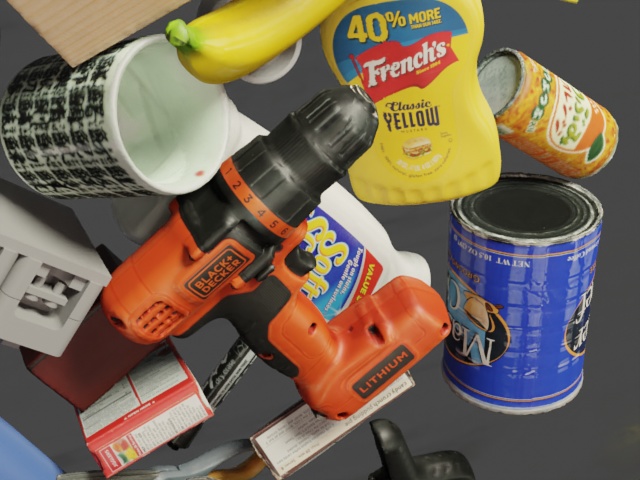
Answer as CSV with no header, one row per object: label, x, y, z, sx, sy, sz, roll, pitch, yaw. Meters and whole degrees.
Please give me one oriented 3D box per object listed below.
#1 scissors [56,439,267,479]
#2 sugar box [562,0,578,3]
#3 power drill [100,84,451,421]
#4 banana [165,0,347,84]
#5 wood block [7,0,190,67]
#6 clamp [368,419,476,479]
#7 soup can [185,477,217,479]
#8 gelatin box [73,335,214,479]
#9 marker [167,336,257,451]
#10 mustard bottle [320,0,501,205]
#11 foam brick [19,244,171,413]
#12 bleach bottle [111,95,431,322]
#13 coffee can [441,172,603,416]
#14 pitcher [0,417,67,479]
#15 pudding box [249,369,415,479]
scissors,-0.111,0.172,0.707,0.201,0.016,0.096,-1,130,-51
sugar box,0.139,-0.239,0.634,0.093,0.048,0.176,6,110,-31
power drill,-0.004,0.017,0.612,0.184,0.057,0.187,-40,131,12
banana,-0.005,-0.131,0.541,0.197,0.070,0.037,-42,95,-26
wood block,-0.056,-0.179,0.483,0.206,0.090,0.090,-25,133,19
clamp,0.059,0.184,0.804,0.209,0.036,0.165,8,138,-40
soup can,-0.074,0.207,0.713,0.068,0.068,0.102,-28,151,-12
gelatin box,-0.112,0.100,0.660,0.073,0.089,0.030,-30,113,-10
marker,-0.066,0.095,0.728,0.020,0.020,0.121,32,99,-37
mustard bottle,0.051,-0.114,0.639,0.096,0.058,0.191,-5,123,13
foam brick,-0.137,0.052,0.645,0.078,0.053,0.051,-42,128,0
bleach bottle,-0.004,0.001,0.682,0.250,0.068,0.103,28,104,-38
coffee can,0.139,0.037,0.751,0.102,0.103,0.140,-14,122,-21
pitcher,-0.244,0.136,0.599,0.145,0.149,0.242,-51,133,-15
pudding box,0.010,0.115,0.731,0.113,0.090,0.039,-37,82,-2
